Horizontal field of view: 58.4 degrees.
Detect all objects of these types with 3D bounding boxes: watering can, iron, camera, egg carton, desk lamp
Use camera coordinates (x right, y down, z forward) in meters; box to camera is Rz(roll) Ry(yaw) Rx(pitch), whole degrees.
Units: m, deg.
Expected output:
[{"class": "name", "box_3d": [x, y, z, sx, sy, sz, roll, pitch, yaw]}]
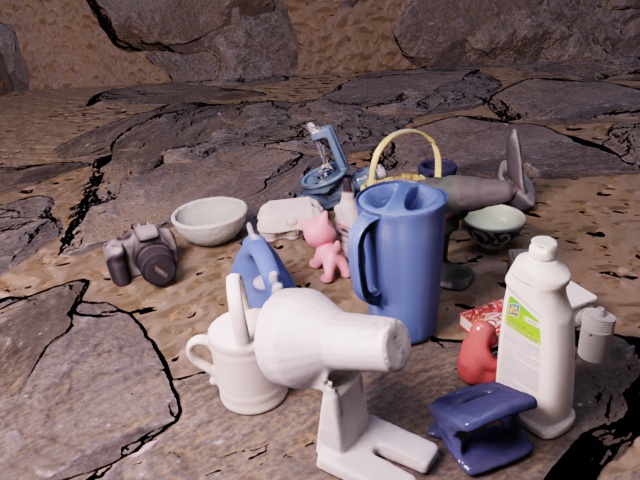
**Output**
[{"class": "watering can", "box_3d": [-0.095, 0.133, 0.792, 0.173, 0.194, 0.100, -17, 29, -22]}, {"class": "iron", "box_3d": [-0.084, 0.077, 0.958, 0.119, 0.141, 0.257, -14, 28, -16]}, {"class": "camera", "box_3d": [-0.348, 0.033, 1.135, 0.143, 0.101, 0.136, -17, 29, -22]}, {"class": "egg carton", "box_3d": [-0.064, -0.046, 1.272, 0.150, 0.069, 0.107, -7, 27, -3]}, {"class": "desk lamp", "box_3d": [0.033, 0.169, 0.679, 0.202, 0.214, 0.118, 14, 33, 32]}]

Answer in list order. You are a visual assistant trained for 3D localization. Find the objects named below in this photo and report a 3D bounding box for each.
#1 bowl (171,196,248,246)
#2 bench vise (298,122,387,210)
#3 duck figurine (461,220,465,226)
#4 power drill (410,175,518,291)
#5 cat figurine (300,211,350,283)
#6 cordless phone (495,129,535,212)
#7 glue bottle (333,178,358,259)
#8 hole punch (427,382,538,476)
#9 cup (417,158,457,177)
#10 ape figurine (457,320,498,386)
[{"class": "bowl", "box_3d": [-0.240, -0.032, 1.271, 0.167, 0.075, 0.167, -4, 27, 2]}, {"class": "bench vise", "box_3d": [0.045, -0.176, 1.341, 0.208, 0.220, 0.121, -13, 28, -15]}, {"class": "duck figurine", "box_3d": [0.353, -0.074, 1.235, 0.105, 0.086, 0.077, -14, 28, -17]}, {"class": "power drill", "box_3d": [0.229, -0.020, 1.019, 0.228, 0.209, 0.076, 11, 31, 29]}, {"class": "cat figurine", "box_3d": [0.010, 0.004, 1.109, 0.067, 0.118, 0.127, -16, 29, -19]}, {"class": "cordless phone", "box_3d": [0.445, -0.170, 1.298, 0.094, 0.185, 0.148, 3, 28, 16]}, {"class": "glue bottle", "box_3d": [0.057, -0.042, 1.130, 0.077, 0.173, 0.037, 18, 35, 37]}, {"class": "hole punch", "box_3d": [0.194, 0.213, 0.698, 0.109, 0.091, 0.100, -14, 28, -17]}, {"class": "cup", "box_3d": [0.271, -0.131, 1.352, 0.091, 0.095, 0.118, 14, 33, 32]}, {"class": "ape figurine", "box_3d": [0.229, 0.154, 0.806, 0.076, 0.092, 0.077, -12, 28, -12]}]
